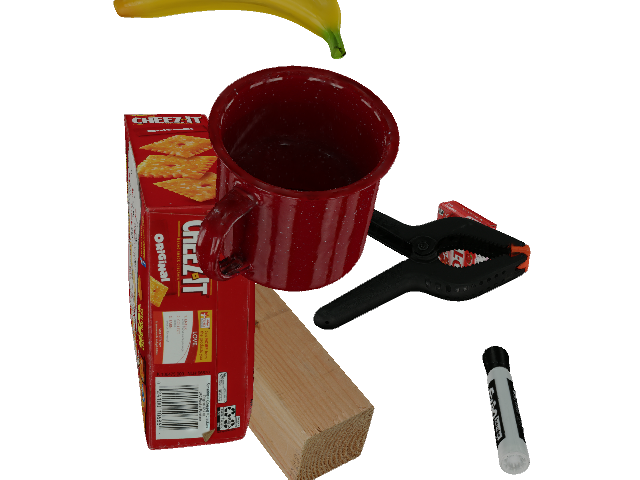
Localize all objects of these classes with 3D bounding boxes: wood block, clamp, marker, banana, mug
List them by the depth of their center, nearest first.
[{"bbox_3d":[-0.019,-0.021,0.537,0.093,0.081,0.117,32,52,18],"label":"mug"},{"bbox_3d":[0.123,0.110,0.717,0.020,0.020,0.121,0,29,3],"label":"marker"},{"bbox_3d":[-0.065,-0.191,0.841,0.198,0.069,0.037,12,-40,17],"label":"banana"},{"bbox_3d":[0.092,0.024,1.017,0.210,0.164,0.036,5,-39,9],"label":"clamp"},{"bbox_3d":[-0.043,0.152,1.160,0.090,0.090,0.206,-20,51,-30],"label":"wood block"}]

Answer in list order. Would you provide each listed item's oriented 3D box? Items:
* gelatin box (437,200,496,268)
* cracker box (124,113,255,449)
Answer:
[{"bbox_3d":[0.165,0.008,1.246,0.030,0.089,0.073,-13,32,-30],"label":"gelatin box"},{"bbox_3d":[-0.095,0.017,0.736,0.072,0.164,0.214,-2,22,-12],"label":"cracker box"}]
